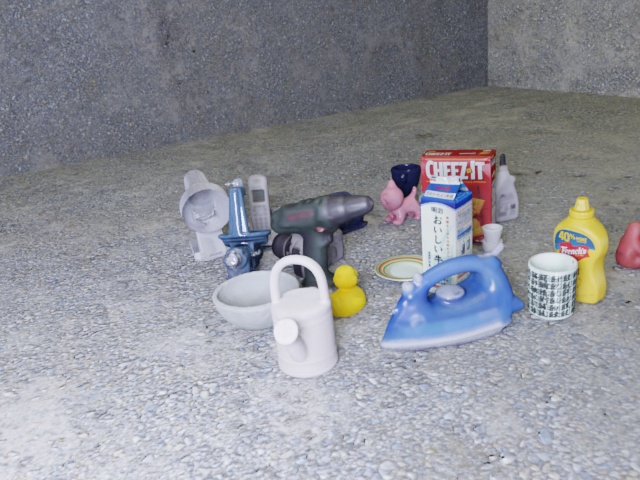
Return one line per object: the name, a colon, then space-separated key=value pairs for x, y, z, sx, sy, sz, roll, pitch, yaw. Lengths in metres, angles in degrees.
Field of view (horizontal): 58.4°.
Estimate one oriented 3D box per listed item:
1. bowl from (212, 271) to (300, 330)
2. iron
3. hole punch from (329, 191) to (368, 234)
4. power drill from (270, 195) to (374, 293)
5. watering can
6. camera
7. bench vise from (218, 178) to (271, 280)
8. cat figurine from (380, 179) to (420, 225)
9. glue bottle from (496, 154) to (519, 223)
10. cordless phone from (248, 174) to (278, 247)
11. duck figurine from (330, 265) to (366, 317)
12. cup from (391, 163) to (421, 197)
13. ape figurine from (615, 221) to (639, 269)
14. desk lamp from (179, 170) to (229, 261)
bowl: x=-0.118 y=0.125 z=1.096 sx=0.167 sy=0.075 sz=0.167 roll=-6 pitch=21 yaw=2
iron: x=0.217 y=0.095 z=0.982 sx=0.259 sy=0.141 sz=0.118 roll=-13 pitch=22 yaw=-17
hole punch: x=0.063 y=-0.075 z=1.531 sx=0.109 sy=0.091 sz=0.100 roll=-20 pitch=25 yaw=-30
power drill: x=0.011 y=0.004 z=1.181 sx=0.228 sy=0.209 sz=0.076 roll=3 pitch=24 yaw=24
watering can: x=-0.028 y=0.118 z=0.920 sx=0.101 sy=0.194 sz=0.172 roll=-9 pitch=21 yaw=-6
camera: x=-0.036 y=0.008 z=1.334 sx=0.136 sy=0.101 sz=0.143 roll=13 pitch=29 yaw=41
bench vise: x=-0.166 y=-0.017 z=1.271 sx=0.121 sy=0.220 sz=0.207 roll=-11 pitch=22 yaw=-11
cat figurine: x=0.211 y=-0.106 z=1.529 sx=0.128 sy=0.118 sz=0.067 roll=-17 pitch=24 yaw=-25
glue bottle: x=0.463 y=-0.133 z=1.447 sx=0.078 sy=0.173 sz=0.037 roll=-11 pitch=22 yaw=-11
cordless phone: x=-0.113 y=-0.078 z=1.460 sx=0.147 sy=0.185 sz=0.094 roll=-5 pitch=21 yaw=3
duck figurine: x=0.048 y=0.093 z=1.111 sx=0.077 sy=0.086 sz=0.105 roll=4 pitch=24 yaw=26
cup: x=0.257 y=-0.170 z=1.712 sx=0.091 sy=0.095 sz=0.118 roll=-1 pitch=22 yaw=15
ape figurine: x=0.634 y=0.007 z=1.150 sx=0.076 sy=0.092 sz=0.078 roll=-5 pitch=21 yaw=4
desk lamp: x=-0.287 y=-0.059 z=1.423 sx=0.118 sy=0.214 sz=0.202 roll=-13 pitch=22 yaw=-17
